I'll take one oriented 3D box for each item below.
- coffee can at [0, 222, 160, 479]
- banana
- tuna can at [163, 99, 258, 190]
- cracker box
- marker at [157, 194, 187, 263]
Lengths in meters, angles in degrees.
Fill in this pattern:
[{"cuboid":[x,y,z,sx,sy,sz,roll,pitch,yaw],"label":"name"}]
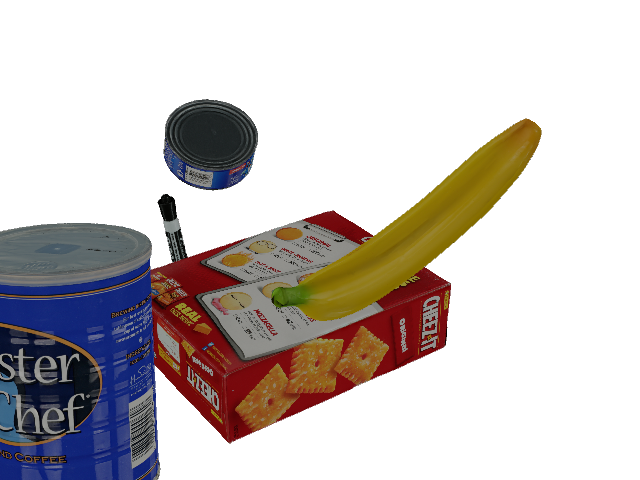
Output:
[{"cuboid":[-0.144,0.070,0.602,0.103,0.140,0.103,0,15,0],"label":"coffee can"},{"cuboid":[0.059,-0.004,0.673,0.197,0.037,0.069,-36,-12,-7],"label":"banana"},{"cuboid":[-0.102,-0.088,0.989,0.086,0.086,0.034,0,-36,-13],"label":"tuna can"},{"cuboid":[-0.028,0.061,0.869,0.213,0.072,0.164,-19,34,-31],"label":"cracker box"},{"cuboid":[-0.162,0.003,1.199,0.020,0.121,0.020,-7,30,4],"label":"marker"}]
